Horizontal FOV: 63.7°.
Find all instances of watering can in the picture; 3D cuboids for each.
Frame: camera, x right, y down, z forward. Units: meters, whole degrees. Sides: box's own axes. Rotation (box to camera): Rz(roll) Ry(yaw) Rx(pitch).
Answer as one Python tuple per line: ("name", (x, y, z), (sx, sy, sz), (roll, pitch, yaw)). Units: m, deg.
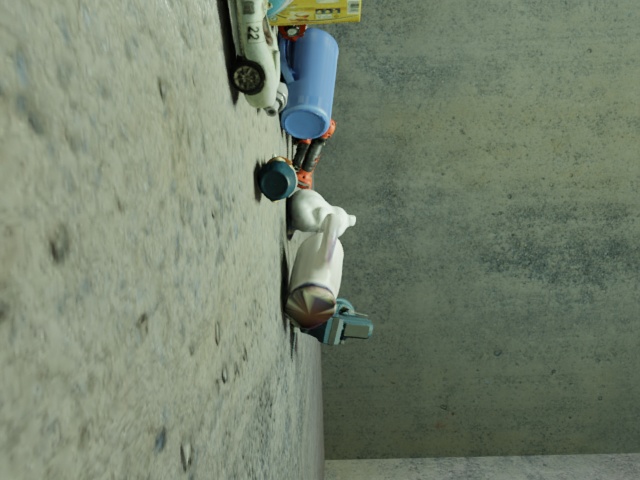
("watering can", (-0.017, 0.094, 1.123), (0.339, 0.104, 0.230), (111, -8, -50))

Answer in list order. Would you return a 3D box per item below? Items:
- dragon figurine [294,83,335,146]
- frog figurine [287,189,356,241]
("dragon figurine", (-0.037, -0.390, 1.487), (0.405, 0.122, 0.246), (56, 39, -70))
("frog figurine", (0.004, -0.061, 1.212), (0.138, 0.159, 0.122), (-78, 164, -80))
